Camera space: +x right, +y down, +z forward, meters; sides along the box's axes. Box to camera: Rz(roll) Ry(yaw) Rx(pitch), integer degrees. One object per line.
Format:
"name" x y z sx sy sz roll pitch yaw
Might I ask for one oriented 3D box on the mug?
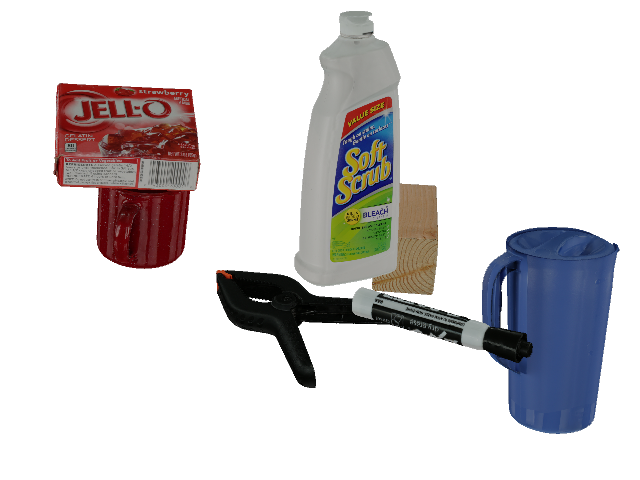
"mug" -0.164 -0.022 0.968 0.093 0.081 0.117 10 29 1

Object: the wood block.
"wood block" 0.129 -0.007 1.609 0.091 0.090 0.206 4 25 3

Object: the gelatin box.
"gelatin box" -0.124 -0.067 0.683 0.089 0.030 0.073 2 44 -14

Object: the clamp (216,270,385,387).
"clamp" -0.037 0.082 1.133 0.210 0.036 0.164 18 33 27

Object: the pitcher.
"pitcher" 0.283 0.113 1.324 0.149 0.243 0.144 6 18 19

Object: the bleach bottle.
"bleach bottle" 0.025 -0.087 1.004 0.102 0.251 0.068 -10 24 -22

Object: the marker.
"marker" 0.076 0.053 0.672 0.121 0.020 0.020 14 7 30
